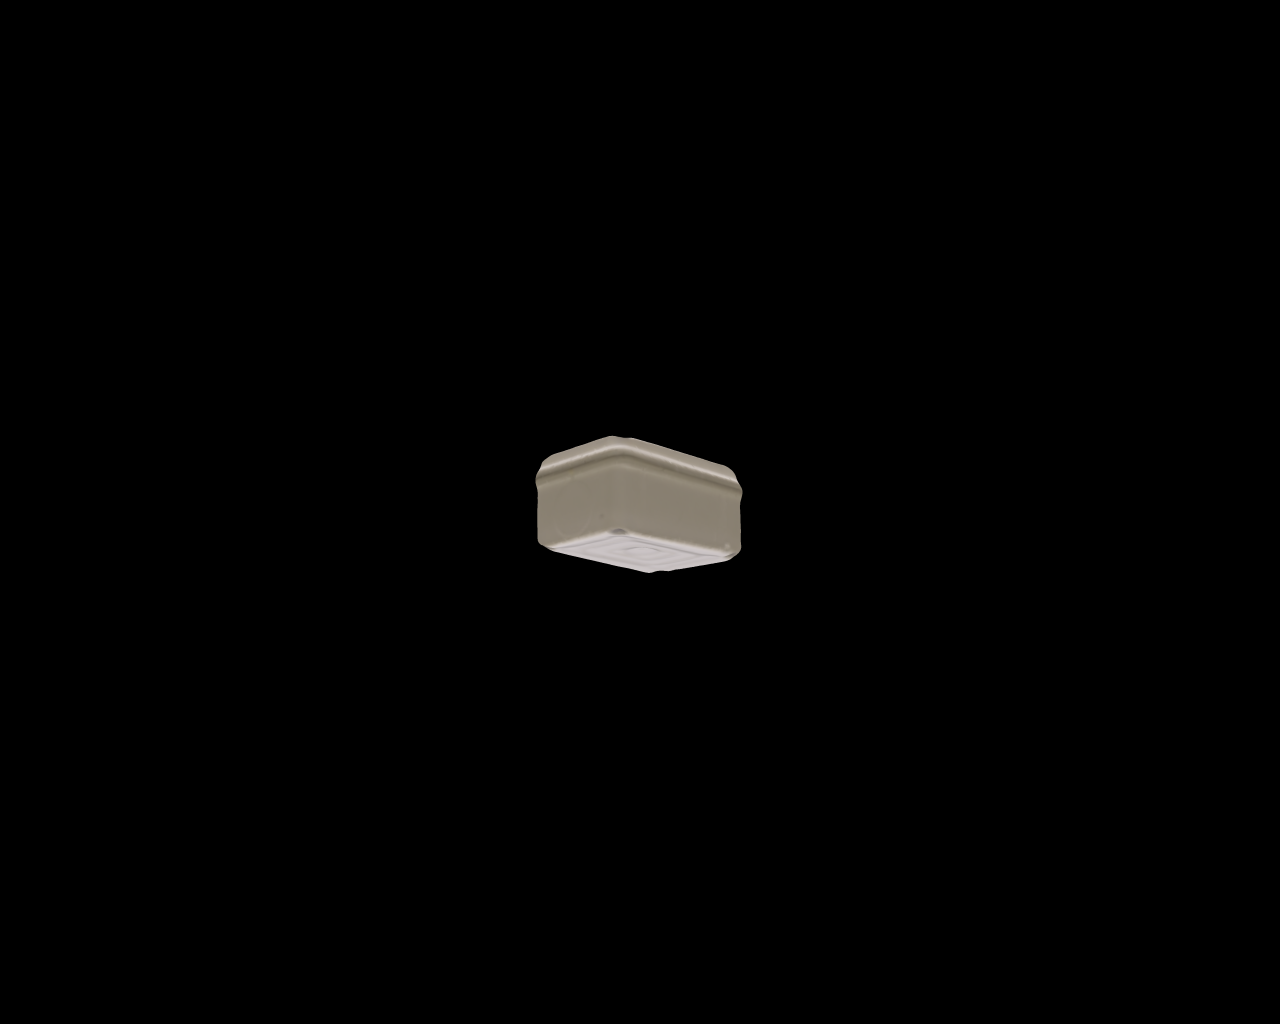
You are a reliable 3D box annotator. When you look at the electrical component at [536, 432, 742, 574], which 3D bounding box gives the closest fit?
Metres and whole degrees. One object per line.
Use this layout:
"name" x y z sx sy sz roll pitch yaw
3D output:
"electrical component" 0.001 -0.003 0.650 0.078 0.057 0.113 -14 -20 42
